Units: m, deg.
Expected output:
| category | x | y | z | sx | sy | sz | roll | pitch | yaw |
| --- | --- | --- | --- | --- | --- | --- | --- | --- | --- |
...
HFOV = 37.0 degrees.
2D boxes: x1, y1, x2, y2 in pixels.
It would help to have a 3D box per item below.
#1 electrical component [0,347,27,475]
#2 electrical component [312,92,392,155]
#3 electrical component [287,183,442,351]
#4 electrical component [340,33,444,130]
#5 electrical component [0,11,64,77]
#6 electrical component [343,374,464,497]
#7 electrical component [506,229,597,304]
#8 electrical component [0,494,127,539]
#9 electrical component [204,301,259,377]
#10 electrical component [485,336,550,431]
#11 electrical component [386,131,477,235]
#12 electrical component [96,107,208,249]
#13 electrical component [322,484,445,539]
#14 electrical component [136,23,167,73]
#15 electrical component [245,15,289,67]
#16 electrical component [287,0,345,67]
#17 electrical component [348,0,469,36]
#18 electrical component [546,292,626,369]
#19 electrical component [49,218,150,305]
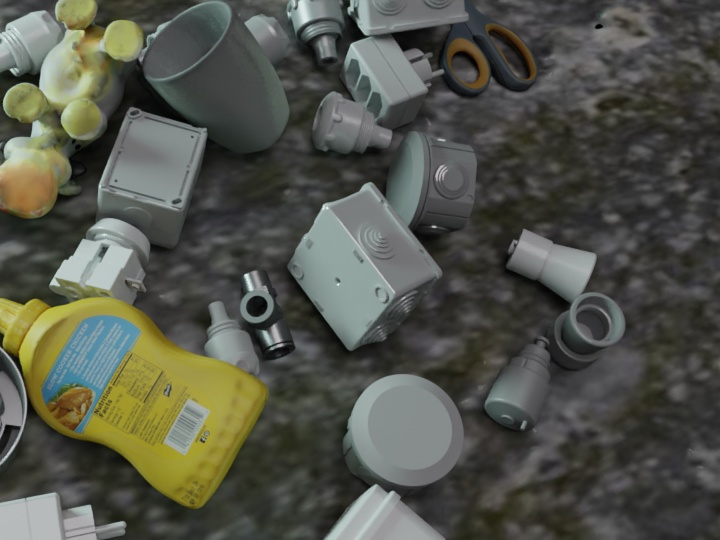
| category | x | y | z | sx | sy | sz | roll | pitch | yaw |
| --- | --- | --- | --- | --- | --- | --- | --- | --- | --- |
| electrical component | -0.264 | 0.093 | 0.688 | 0.099 | 0.064 | 0.099 | 6 | 63 | -12 |
| electrical component | -0.005 | -0.114 | 0.871 | 0.062 | 0.048 | 0.048 | 16 | 61 | -14 |
| electrical component | 0.000 | 0.000 | 0.785 | 0.048 | 0.099 | 0.099 | -27 | 73 | -38 |
| electrical component | 0.035 | -0.162 | 0.902 | 0.077 | 0.047 | 0.065 | -24 | 73 | -24 |
| electrical component | -0.262 | -0.170 | 0.831 | 0.062 | 0.043 | 0.043 | -33 | 77 | -25 |
| electrical component | 0.029 | 0.118 | 0.760 | 0.080 | 0.051 | 0.080 | 6 | 63 | -12 |
| electrical component | 0.150 | -0.006 | 0.859 | 0.065 | 0.044 | 0.044 | 24 | 61 | 4 |
| electrical component | -0.185 | 0.170 | 0.671 | 0.077 | 0.065 | 0.047 | -8 | 67 | -18 |
| electrical component | -0.095 | 0.052 | 0.770 | 0.035 | 0.035 | 0.061 | -12 | 66 | -20 |
| electrical component | 0.123 | 0.084 | 0.808 | 0.040 | 0.040 | 0.078 | 29 | 61 | 1 |
| electrical component | 0.054 | -0.066 | 0.842 | 0.051 | 0.080 | 0.080 | 7 | 63 | -17 |
| electrical component | -0.154 | -0.071 | 0.804 | 0.062 | 0.061 | 0.096 | 15 | 54 | -7 |
| electrical component | -0.007 | 0.202 | 0.695 | 0.057 | 0.078 | 0.113 | 40 | 62 | 3 |
| electrical component | -0.152 | -0.176 | 0.863 | 0.062 | 0.043 | 0.043 | -29 | 75 | -24 |
| electrical component | -0.092 | -0.178 | 0.879 | 0.062 | 0.043 | 0.043 | -38 | 79 | -25 |
| electrical component | -0.034 | -0.202 | 0.907 | 0.048 | 0.048 | 0.062 | -8 | 74 | -18 |
| electrical component | 0.037 | -0.236 | 0.906 | 0.100 | 0.048 | 0.099 | -9 | 27 | -6 |
| electrical component | 0.173 | 0.048 | 0.830 | 0.045 | 0.055 | 0.045 | 6 | 63 | -12 |
| electrical component | -0.180 | -0.003 | 0.766 | 0.066 | 0.048 | 0.055 | 12 | 59 | 16 |
